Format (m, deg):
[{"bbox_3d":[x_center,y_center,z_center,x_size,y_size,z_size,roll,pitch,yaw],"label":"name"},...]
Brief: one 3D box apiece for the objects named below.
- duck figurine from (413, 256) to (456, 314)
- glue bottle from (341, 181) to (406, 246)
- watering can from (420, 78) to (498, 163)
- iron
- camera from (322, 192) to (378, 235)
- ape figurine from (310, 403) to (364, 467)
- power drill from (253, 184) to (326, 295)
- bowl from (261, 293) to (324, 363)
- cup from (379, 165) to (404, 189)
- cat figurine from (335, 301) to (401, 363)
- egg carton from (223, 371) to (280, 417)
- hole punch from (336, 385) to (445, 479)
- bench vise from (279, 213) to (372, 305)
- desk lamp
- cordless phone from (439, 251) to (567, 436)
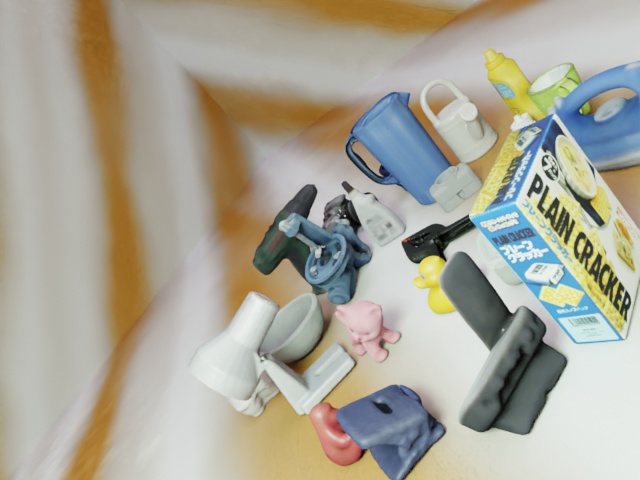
[{"bbox_3d":[0.196,0.059,0.901,0.104,0.086,0.077,-33,20,31],"label":"duck figurine"},{"bbox_3d":[0.108,-0.066,1.260,0.078,0.173,0.037,-33,20,31],"label":"glue bottle"},{"bbox_3d":[0.304,-0.275,1.272,0.101,0.194,0.172,-50,18,-21],"label":"watering can"},{"bbox_3d":[0.431,-0.191,0.863,0.119,0.141,0.257,-53,19,-28],"label":"iron"},{"bbox_3d":[0.075,-0.065,1.461,0.136,0.101,0.143,-30,22,39],"label":"camera"},{"bbox_3d":[0.023,0.263,0.799,0.076,0.092,0.077,-44,17,-1],"label":"ape figurine"},{"bbox_3d":[-0.034,0.015,1.330,0.230,0.209,0.075,-46,17,-6],"label":"power drill"},{"bbox_3d":[-0.047,0.192,1.166,0.167,0.075,0.167,-39,17,15],"label":"bowl"},{"bbox_3d":[0.203,-0.169,1.423,0.092,0.095,0.117,-44,17,-2],"label":"cup"},{"bbox_3d":[0.069,0.139,0.949,0.067,0.118,0.127,-50,18,-19],"label":"cat figurine"},{"bbox_3d":[-0.141,0.292,1.153,0.107,0.069,0.150,-49,17,-17],"label":"egg carton"},{"bbox_3d":[0.086,0.231,0.733,0.101,0.091,0.108,-46,17,-8],"label":"hole punch"},{"bbox_3d":[0.002,0.011,1.235,0.121,0.220,0.207,-38,18,19],"label":"bench vise"},{"bbox_3d":[-0.087,0.204,0.987,0.203,0.214,0.117,-45,17,-5],"label":"desk lamp"},{"bbox_3d":[0.174,0.115,0.642,0.148,0.185,0.094,-53,19,-27],"label":"cordless phone"}]
